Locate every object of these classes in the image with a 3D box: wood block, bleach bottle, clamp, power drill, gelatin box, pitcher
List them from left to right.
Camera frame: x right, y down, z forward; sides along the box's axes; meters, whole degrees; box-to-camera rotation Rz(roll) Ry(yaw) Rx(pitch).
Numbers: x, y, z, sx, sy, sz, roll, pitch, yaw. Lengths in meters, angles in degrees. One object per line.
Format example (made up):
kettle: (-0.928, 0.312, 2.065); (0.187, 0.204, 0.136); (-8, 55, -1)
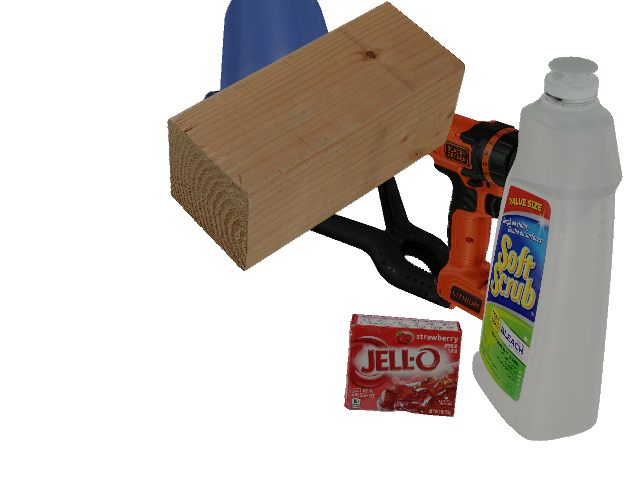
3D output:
pitcher: (-0.031, -0.162, 1.078); (0.145, 0.149, 0.243); (-19, 39, 9)
wood block: (-0.002, -0.080, 0.787); (0.205, 0.091, 0.090); (-33, -27, -26)
clamp: (0.072, 0.002, 1.192); (0.164, 0.036, 0.210); (-17, 51, -34)
gelatin box: (0.066, 0.100, 0.856); (0.089, 0.073, 0.030); (4, 14, 2)
power drill: (0.164, -0.017, 0.986); (0.057, 0.188, 0.185); (-17, 27, -28)
bleach bottle: (0.147, 0.003, 0.686); (0.068, 0.251, 0.103); (-10, 31, -13)
